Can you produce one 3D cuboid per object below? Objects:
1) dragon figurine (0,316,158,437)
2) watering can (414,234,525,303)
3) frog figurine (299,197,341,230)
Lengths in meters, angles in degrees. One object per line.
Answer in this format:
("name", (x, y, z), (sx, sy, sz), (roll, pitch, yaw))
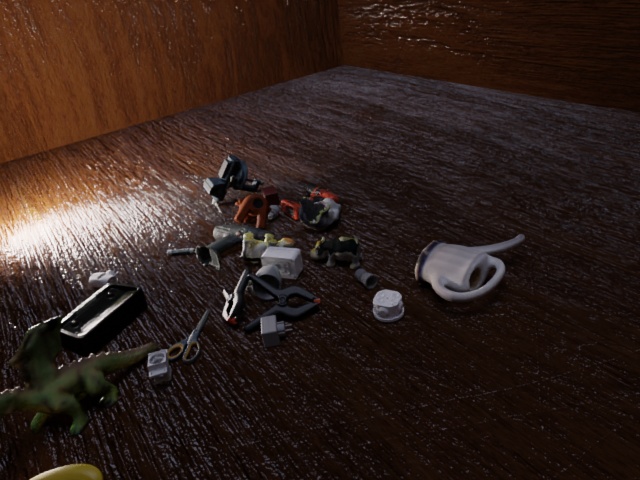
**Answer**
("dragon figurine", (-0.560, 0.282, 1.147), (0.122, 0.238, 0.418), (6, 34, 34))
("watering can", (0.405, 0.058, 1.412), (0.225, 0.102, 0.353), (16, 38, 38))
("frog figurine", (0.005, -0.091, 1.808), (0.137, 0.123, 0.159), (-4, -8, 23))
